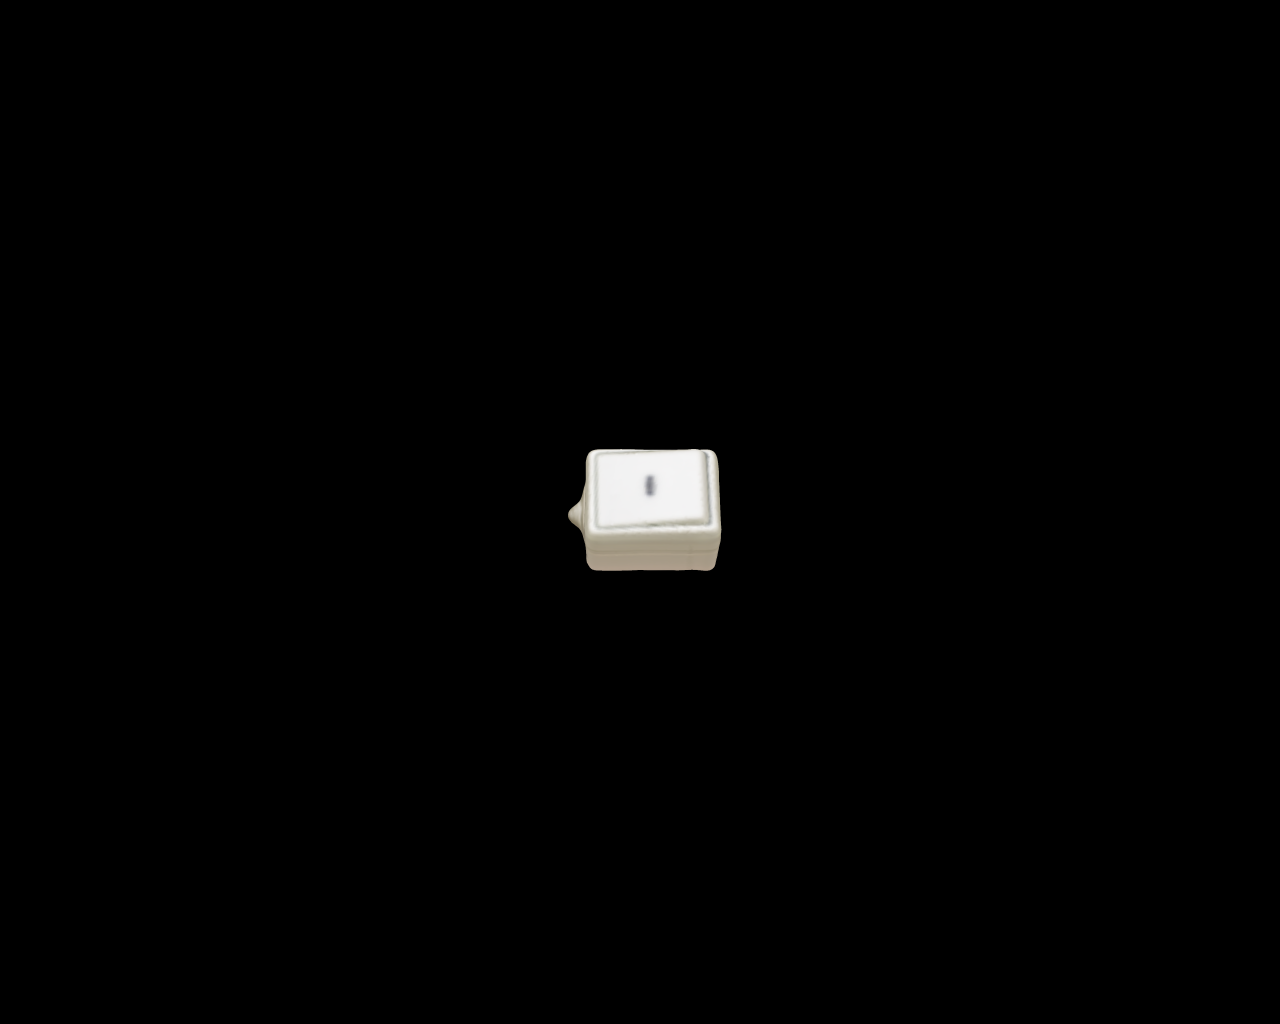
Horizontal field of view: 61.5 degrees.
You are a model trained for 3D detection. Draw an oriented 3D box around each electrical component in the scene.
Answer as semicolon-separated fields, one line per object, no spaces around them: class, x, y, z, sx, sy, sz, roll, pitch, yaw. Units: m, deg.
electrical component;0.001;-0.003;0.650;0.096;0.062;0.061;0;-28;0
